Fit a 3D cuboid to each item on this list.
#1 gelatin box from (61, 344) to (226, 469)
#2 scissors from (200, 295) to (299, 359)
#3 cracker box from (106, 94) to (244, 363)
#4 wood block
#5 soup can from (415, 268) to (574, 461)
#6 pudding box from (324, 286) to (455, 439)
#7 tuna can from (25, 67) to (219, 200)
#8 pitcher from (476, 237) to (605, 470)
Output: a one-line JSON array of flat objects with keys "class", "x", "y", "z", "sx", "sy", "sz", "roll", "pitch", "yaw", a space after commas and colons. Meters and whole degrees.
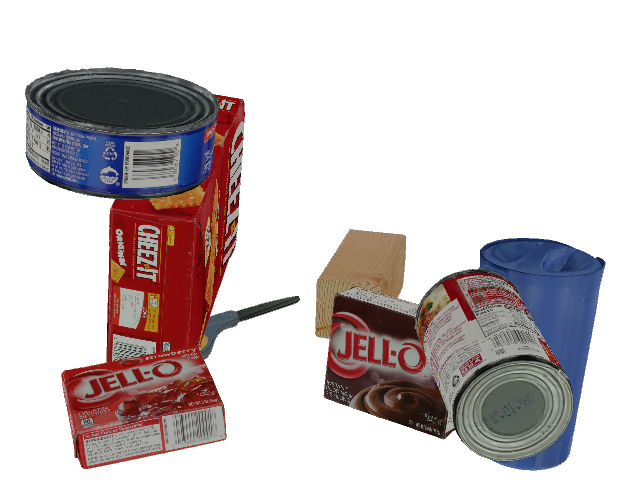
[{"class": "gelatin box", "x": -0.109, "y": 0.099, "z": 0.649, "sx": 0.089, "sy": 0.030, "sz": 0.073, "roll": -9, "pitch": 25, "yaw": -15}, {"class": "scissors", "x": -0.100, "y": 0.096, "z": 1.149, "sx": 0.201, "sy": 0.016, "sz": 0.096, "roll": -6, "pitch": 30, "yaw": -22}, {"class": "cracker box", "x": -0.113, "y": -0.005, "z": 0.868, "sx": 0.072, "sy": 0.164, "sz": 0.213, "roll": 9, "pitch": 32, "yaw": 2}, {"class": "wood block", "x": 0.061, "y": 0.062, "z": 1.534, "sx": 0.091, "sy": 0.090, "sz": 0.206, "roll": 7, "pitch": 21, "yaw": 12}, {"class": "soup can", "x": 0.097, "y": 0.069, "z": 0.610, "sx": 0.068, "sy": 0.068, "sz": 0.102, "roll": 0, "pitch": 25, "yaw": -7}, {"class": "pudding box", "x": 0.061, "y": 0.093, "z": 0.837, "sx": 0.114, "sy": 0.090, "sz": 0.039, "roll": 14, "pitch": 19, "yaw": 28}, {"class": "tuna can", "x": -0.090, "y": -0.050, "z": 0.484, "sx": 0.086, "sy": 0.034, "sz": 0.086, "roll": 6, "pitch": 25, "yaw": -3}, {"class": "pitcher", "x": 0.225, "y": 0.127, "z": 1.179, "sx": 0.149, "sy": 0.243, "sz": 0.145, "roll": 6, "pitch": 17, "yaw": 12}]
